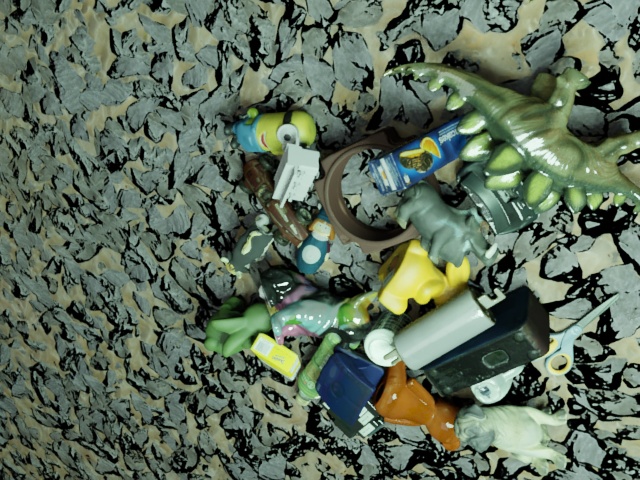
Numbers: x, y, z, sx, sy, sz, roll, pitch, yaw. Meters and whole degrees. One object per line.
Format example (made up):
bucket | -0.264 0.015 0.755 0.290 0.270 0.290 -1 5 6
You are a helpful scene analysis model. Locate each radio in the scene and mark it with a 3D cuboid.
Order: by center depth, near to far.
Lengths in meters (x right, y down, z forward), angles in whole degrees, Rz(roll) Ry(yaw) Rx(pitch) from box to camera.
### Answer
radio | 0.295 0.186 0.970 0.229 0.131 0.073 -35 99 29

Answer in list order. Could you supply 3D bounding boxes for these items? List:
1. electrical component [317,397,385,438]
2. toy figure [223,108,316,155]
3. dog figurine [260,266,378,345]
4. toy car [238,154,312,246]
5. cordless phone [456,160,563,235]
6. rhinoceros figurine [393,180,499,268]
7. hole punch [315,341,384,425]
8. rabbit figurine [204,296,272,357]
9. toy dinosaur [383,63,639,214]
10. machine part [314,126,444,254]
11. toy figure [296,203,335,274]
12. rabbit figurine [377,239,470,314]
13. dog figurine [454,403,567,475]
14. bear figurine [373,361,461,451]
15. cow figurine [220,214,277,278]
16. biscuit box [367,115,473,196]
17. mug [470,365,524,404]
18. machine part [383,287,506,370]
electrical component | 0.078 0.365 1.174 0.134 0.058 0.115 45 121 4
toy figure | -0.095 -0.210 1.034 0.180 0.082 0.089 8 70 30
dog figurine | 0.002 0.124 1.073 0.219 0.192 0.108 -12 149 -10
toy car | -0.094 -0.078 1.078 0.089 0.053 0.202 -40 73 27
cordless phone | 0.338 -0.104 0.896 0.184 0.089 0.146 -34 91 18
rhinoceros figurine | 0.210 -0.020 0.894 0.190 0.073 0.112 40 100 -6
hole punch | 0.054 0.287 1.070 0.116 0.092 0.142 27 118 5
rabbit figurine | -0.169 0.177 1.158 0.170 0.159 0.121 -27 86 34
toy dinosaur | 0.322 -0.161 0.815 0.471 0.105 0.198 38 93 6
machine part | 0.106 -0.088 0.983 0.201 0.087 0.201 -21 97 26
toy figure | -0.001 -0.003 1.082 0.064 0.058 0.154 12 117 -23
rabbit figurine | 0.212 0.075 1.000 0.173 0.122 0.162 34 109 -6
dog figurine | 0.331 0.349 0.990 0.191 0.121 0.172 9 148 4
bear figurine | 0.210 0.328 1.088 0.196 0.132 0.120 20 117 -4
cow figurine | -0.156 0.027 1.135 0.068 0.098 0.167 40 119 -1
biscuit box | 0.171 -0.140 0.874 0.059 0.203 0.062 -14 104 55
mug | 0.327 0.252 0.997 0.110 0.107 0.080 -25 98 30
machine part | 0.217 0.157 0.946 0.243 0.079 0.079 -37 91 20
